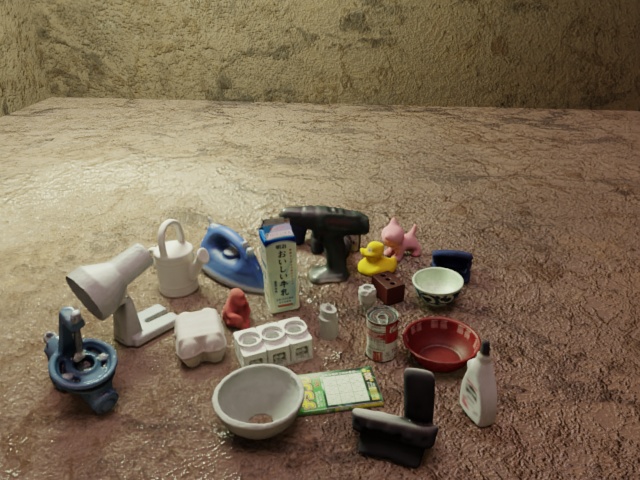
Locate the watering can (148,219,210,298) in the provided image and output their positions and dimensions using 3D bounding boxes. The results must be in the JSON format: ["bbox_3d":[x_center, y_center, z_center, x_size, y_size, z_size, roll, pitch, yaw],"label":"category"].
[{"bbox_3d":[-0.360,0.039,1.444,0.173,0.194,0.101,-1,27,1],"label":"watering can"}]

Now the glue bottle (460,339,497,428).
[{"bbox_3d":[0.289,0.250,1.031,0.037,0.173,0.078,-13,29,-20],"label":"glue bottle"}]

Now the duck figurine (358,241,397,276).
[{"bbox_3d":[0.153,0.045,1.526,0.104,0.086,0.077,2,28,7],"label":"duck figurine"}]

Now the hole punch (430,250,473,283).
[{"bbox_3d":[0.343,0.051,1.500,0.108,0.091,0.101,4,28,11],"label":"hole punch"}]

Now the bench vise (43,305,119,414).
[{"bbox_3d":[-0.481,0.212,1.089,0.206,0.220,0.122,10,30,21],"label":"bench vise"}]

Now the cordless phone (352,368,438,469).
[{"bbox_3d":[0.128,0.279,0.968,0.147,0.185,0.094,6,28,14],"label":"cordless phone"}]

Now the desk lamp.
[{"bbox_3d":[-0.432,0.125,1.262,0.117,0.214,0.204,21,35,37],"label":"desk lamp"}]

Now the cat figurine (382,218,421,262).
[{"bbox_3d":[0.220,-0.007,1.589,0.128,0.118,0.067,-16,31,-25],"label":"cat figurine"}]

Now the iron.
[{"bbox_3d":[-0.223,0.035,1.503,0.119,0.141,0.257,-25,36,-38],"label":"iron"}]

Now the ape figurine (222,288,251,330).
[{"bbox_3d":[-0.191,0.155,1.324,0.076,0.092,0.078,13,31,27],"label":"ape figurine"}]

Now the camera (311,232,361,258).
[{"bbox_3d":[0.038,-0.001,1.605,0.143,0.101,0.137,3,28,9],"label":"camera"}]

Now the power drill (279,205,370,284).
[{"bbox_3d":[0.014,0.005,1.477,0.230,0.208,0.075,-6,28,-8],"label":"power drill"}]

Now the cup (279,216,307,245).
[{"bbox_3d":[-0.059,-0.037,1.685,0.118,0.095,0.091,-7,28,-11],"label":"cup"}]

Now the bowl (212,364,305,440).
[{"bbox_3d":[-0.109,0.307,1.046,0.167,0.075,0.167,-1,27,1],"label":"bowl"}]

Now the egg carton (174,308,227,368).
[{"bbox_3d":[-0.262,0.209,1.248,0.107,0.069,0.150,-10,28,-15],"label":"egg carton"}]
